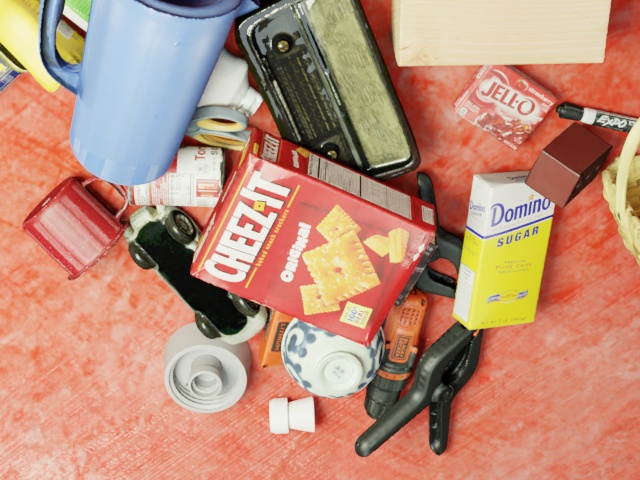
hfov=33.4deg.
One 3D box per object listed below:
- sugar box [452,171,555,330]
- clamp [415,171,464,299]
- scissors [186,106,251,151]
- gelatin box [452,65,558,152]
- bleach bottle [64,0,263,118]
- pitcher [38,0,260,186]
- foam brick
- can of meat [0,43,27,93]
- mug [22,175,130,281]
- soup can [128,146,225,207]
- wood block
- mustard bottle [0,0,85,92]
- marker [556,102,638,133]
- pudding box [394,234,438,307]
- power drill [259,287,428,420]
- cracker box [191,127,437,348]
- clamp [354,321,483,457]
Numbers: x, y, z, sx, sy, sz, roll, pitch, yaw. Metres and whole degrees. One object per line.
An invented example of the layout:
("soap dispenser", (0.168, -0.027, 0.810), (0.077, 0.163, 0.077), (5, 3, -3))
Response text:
("sugar box", (0.210, 0.011, 1.211), (0.093, 0.048, 0.176), (-6, 116, -24))
("clamp", (0.110, 0.011, 1.235), (0.120, 0.039, 0.171), (-25, 114, 23))
("scissors", (-0.160, -0.130, 1.135), (0.201, 0.016, 0.096), (12, 161, -10))
("gelatin box", (0.199, -0.149, 1.157), (0.089, 0.030, 0.073), (30, 112, -17))
("bleach bottle", (-0.159, -0.216, 1.092), (0.250, 0.068, 0.103), (36, 117, -21))
("pitcher", (-0.174, -0.168, 1.006), (0.149, 0.144, 0.243), (38, 136, 10))
("foam brick", (0.269, -0.082, 1.155), (0.051, 0.078, 0.053), (39, 141, 18))
("can of meat", (-0.362, -0.191, 1.101), (0.084, 0.057, 0.102), (-36, 113, 19))
("mug", (-0.264, -0.024, 1.177), (0.117, 0.093, 0.081), (-42, 107, 4))
("soup can", (-0.156, -0.070, 1.165), (0.102, 0.068, 0.068), (2, 117, -4))
("wood block", (0.179, -0.233, 1.080), (0.206, 0.090, 0.091), (-1, 118, -1))
("mustard bottle", (-0.314, -0.237, 1.055), (0.058, 0.096, 0.191), (-36, 113, 17))
("marker", (0.318, -0.132, 1.177), (0.121, 0.020, 0.020), (11, 116, -8))
("pudding box", (0.063, 0.010, 1.196), (0.113, 0.039, 0.090), (26, 117, -7))
("power drill", (0.024, 0.128, 1.282), (0.187, 0.057, 0.184), (9, 113, -10))
("cracker box", (-0.007, 0.001, 1.127), (0.213, 0.072, 0.164), (23, 119, -11))
("clamp", (0.132, 0.183, 1.294), (0.164, 0.036, 0.210), (2, 119, -44))
